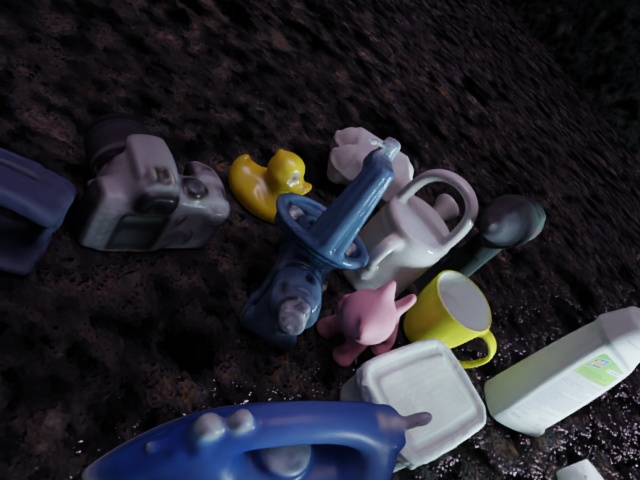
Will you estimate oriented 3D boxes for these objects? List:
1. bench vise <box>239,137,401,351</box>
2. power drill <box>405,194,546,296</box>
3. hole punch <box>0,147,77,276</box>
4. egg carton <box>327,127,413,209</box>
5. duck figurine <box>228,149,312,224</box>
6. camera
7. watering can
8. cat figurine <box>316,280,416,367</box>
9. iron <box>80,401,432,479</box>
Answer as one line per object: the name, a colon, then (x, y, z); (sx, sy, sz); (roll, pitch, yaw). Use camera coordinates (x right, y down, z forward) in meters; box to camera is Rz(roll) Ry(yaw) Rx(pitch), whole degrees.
bench vise: (0.015, 0.006, 0.595); (0.122, 0.219, 0.207); (21, 42, -27)
power drill: (0.212, 0.015, 0.776); (0.230, 0.208, 0.075); (-19, 67, -50)
hole punch: (-0.271, -0.043, 0.487); (0.109, 0.091, 0.101); (26, 40, -21)
egg carton: (0.080, -0.109, 0.893); (0.151, 0.069, 0.107); (28, 39, -19)
duck figurine: (-0.058, -0.079, 0.723); (0.105, 0.086, 0.077); (38, 37, -7)
camera: (-0.177, -0.068, 0.591); (0.144, 0.100, 0.136); (1, 54, -42)
watering can: (0.121, -0.016, 0.735); (0.101, 0.193, 0.173); (37, 37, -8)
cat figurine: (0.060, 0.086, 0.642); (0.128, 0.117, 0.067); (-8, 59, -46)
iron: (-0.037, 0.165, 0.456); (0.259, 0.141, 0.118); (13, 46, -34)
